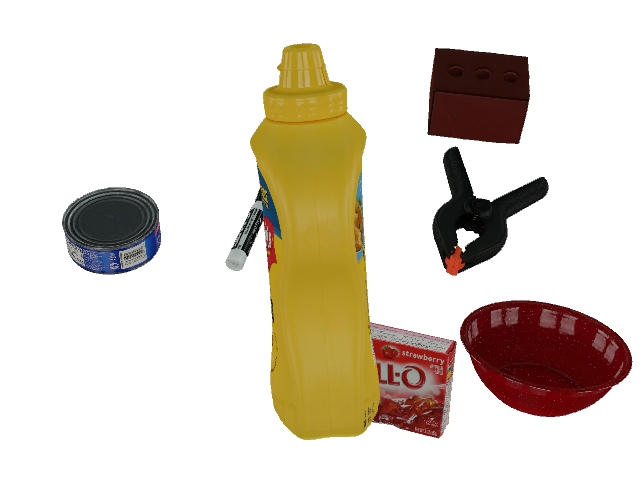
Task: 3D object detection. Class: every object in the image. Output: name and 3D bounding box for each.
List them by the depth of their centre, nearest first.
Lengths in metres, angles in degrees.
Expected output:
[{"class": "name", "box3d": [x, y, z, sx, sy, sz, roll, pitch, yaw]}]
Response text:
[{"class": "mustard bottle", "box3d": [-0.003, -0.003, 0.543, 0.058, 0.192, 0.096, -4, 19, 0]}, {"class": "gelatin box", "box3d": [0.057, 0.106, 0.826, 0.089, 0.073, 0.030, 11, 22, 19]}, {"class": "foam brick", "box3d": [0.128, -0.117, 0.866, 0.078, 0.053, 0.051, 6, -41, 2]}, {"class": "tuna can", "box3d": [-0.186, -0.009, 0.960, 0.086, 0.034, 0.086, 0, 41, 0]}, {"class": "bowl", "box3d": [0.211, 0.120, 1.020, 0.162, 0.055, 0.162, 4, 27, -2]}, {"class": "marker", "box3d": [-0.073, -0.016, 1.136, 0.020, 0.020, 0.121, 0, 43, 21]}, {"class": "clamp", "box3d": [0.161, -0.035, 1.152, 0.120, 0.039, 0.171, 24, 49, 22]}]
